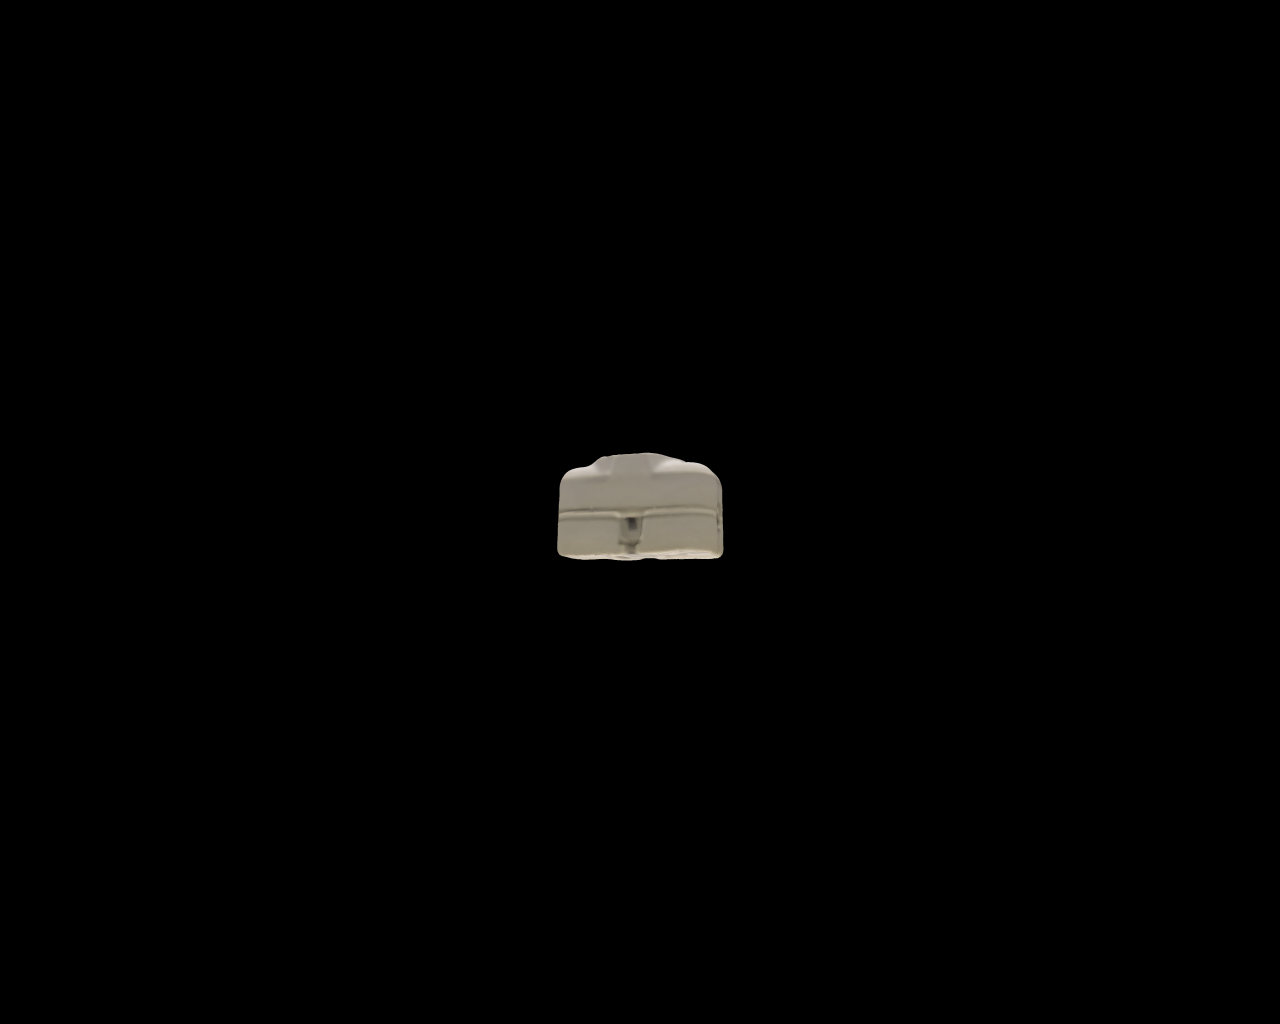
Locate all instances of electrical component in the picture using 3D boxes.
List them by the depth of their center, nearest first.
[{"bbox_3d":[0.001,-0.003,0.650,0.095,0.059,0.053,-2,-7,14],"label":"electrical component"}]
